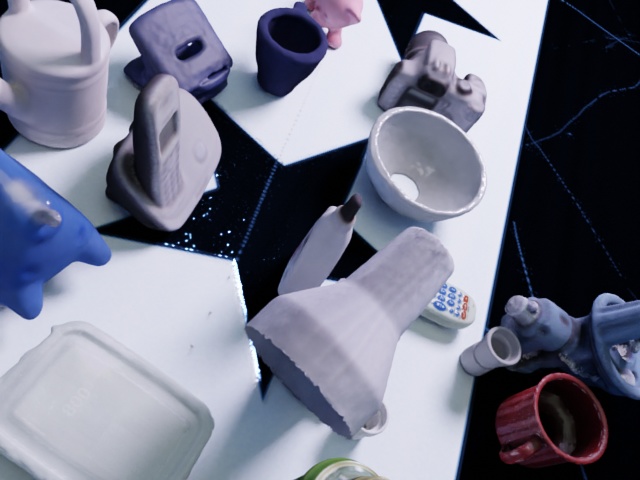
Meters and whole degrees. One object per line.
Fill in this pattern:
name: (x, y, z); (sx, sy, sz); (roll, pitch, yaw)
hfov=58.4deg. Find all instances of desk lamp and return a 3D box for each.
desk lamp: (0.022, 0.082, 0.516); (0.118, 0.213, 0.204); (46, 55, 6)

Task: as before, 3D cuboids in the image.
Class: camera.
camera: (0.172, -0.241, 0.832); (0.143, 0.100, 0.137); (21, 56, -11)

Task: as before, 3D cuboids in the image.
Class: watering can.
watering can: (-0.259, -0.180, 0.554); (0.101, 0.194, 0.173); (18, 57, -13)

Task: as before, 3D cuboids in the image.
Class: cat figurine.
cat figurine: (0.024, -0.342, 0.815); (0.067, 0.117, 0.128); (10, 59, -18)

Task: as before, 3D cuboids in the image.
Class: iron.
iron: (-0.306, -0.059, 0.497); (0.258, 0.141, 0.119); (41, 55, 3)

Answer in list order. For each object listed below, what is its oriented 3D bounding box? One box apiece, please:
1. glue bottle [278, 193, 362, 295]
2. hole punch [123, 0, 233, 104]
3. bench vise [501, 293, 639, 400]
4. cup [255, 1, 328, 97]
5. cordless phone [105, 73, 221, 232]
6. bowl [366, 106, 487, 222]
glue bottle: (0.005, 0.002, 0.578); (0.037, 0.173, 0.078); (25, 55, -8)
hole punch: (-0.162, -0.219, 0.682); (0.101, 0.091, 0.109); (41, 55, 3)
bench vise: (0.316, 0.108, 0.624); (0.208, 0.219, 0.121); (5, 60, -21)
cup: (-0.045, -0.245, 0.744); (0.092, 0.095, 0.118); (17, 57, -14)
cordless phone: (-0.145, -0.109, 0.569); (0.094, 0.185, 0.147); (24, 56, -9)
bowl: (0.126, -0.087, 0.741); (0.168, 0.074, 0.167); (11, 59, -18)
